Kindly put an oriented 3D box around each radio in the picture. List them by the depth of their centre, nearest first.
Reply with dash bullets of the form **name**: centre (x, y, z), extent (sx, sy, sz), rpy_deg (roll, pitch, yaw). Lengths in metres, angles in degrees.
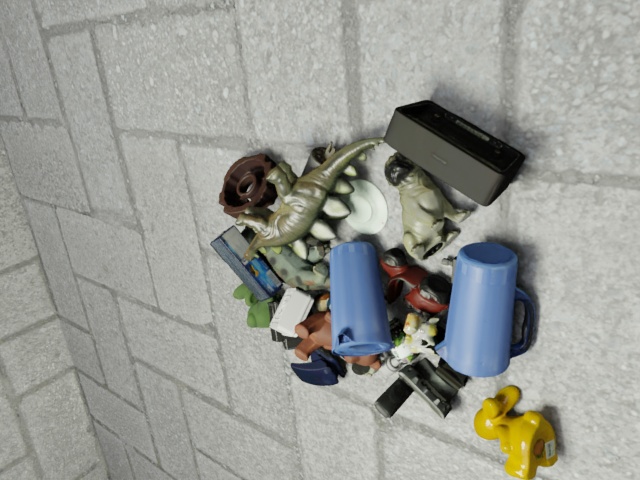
- **radio**: centre (0.241, -0.163, 0.962), extent (0.230, 0.131, 0.073), rpy_deg (39, 132, 21)

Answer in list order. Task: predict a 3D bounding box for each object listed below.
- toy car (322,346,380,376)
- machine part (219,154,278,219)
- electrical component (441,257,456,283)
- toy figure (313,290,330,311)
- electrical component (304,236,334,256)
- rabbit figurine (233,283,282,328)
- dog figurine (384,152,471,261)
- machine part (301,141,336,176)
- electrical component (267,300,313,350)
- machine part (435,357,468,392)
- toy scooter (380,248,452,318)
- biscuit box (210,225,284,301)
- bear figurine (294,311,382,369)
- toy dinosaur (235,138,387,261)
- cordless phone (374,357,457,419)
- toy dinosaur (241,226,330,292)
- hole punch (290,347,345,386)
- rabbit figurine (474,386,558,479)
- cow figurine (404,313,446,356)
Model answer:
- **toy car**: centre (0.071, 0.274, 1.395), extent (0.202, 0.056, 0.073), rpy_deg (35, 124, 23)
- **machine part**: centre (-0.174, -0.131, 1.345), extent (0.179, 0.056, 0.179), rpy_deg (-19, 55, 30)
- **electrical component**: centre (0.295, 0.067, 1.106), extent (0.094, 0.021, 0.063), rpy_deg (15, 121, 28)
- **toy figure**: centre (0.034, 0.162, 1.371), extent (0.155, 0.058, 0.064), rpy_deg (-2, 84, 45)
- **electrical component**: centre (-0.003, -0.005, 1.288), extent (0.078, 0.102, 0.045), rpy_deg (-19, 138, 14)
- **rabbit figurine**: centre (-0.161, 0.149, 1.491), extent (0.121, 0.159, 0.170), rpy_deg (13, 104, 49)
- **dog figurine**: centre (0.189, -0.068, 1.098), extent (0.191, 0.121, 0.172), rpy_deg (54, 134, 27)
- **machine part**: centre (-0.013, -0.128, 1.250), extent (0.079, 0.079, 0.243), rpy_deg (43, 134, 18)
- **electrical component**: centre (-0.073, 0.220, 1.421), extent (0.058, 0.115, 0.134), rpy_deg (152, 109, -73)
- **machine part**: centre (0.308, 0.275, 1.192), extent (0.084, 0.039, 0.138), rpy_deg (46, 136, 25)
- **toy scooter**: centre (0.199, 0.111, 1.182), extent (0.184, 0.075, 0.135), rpy_deg (38, 134, 25)
- **biscuit box**: centre (-0.182, 0.062, 1.347), extent (0.202, 0.059, 0.063), rpy_deg (52, 143, -11)
- **bear figurine**: centre (0.049, 0.256, 1.298), extent (0.196, 0.132, 0.120), rpy_deg (29, 134, 29)
- **toy dinosaur**: centre (-0.033, -0.084, 1.175), extent (0.198, 0.105, 0.471), rpy_deg (38, 124, -7)
- **cordless phone**: centre (0.215, 0.366, 1.218), extent (0.147, 0.184, 0.088), rpy_deg (45, 129, 16)
- **toy dinosaur**: centre (-0.073, 0.055, 1.377), extent (0.405, 0.131, 0.192), rpy_deg (42, 146, 13)
- **hole punch**: centre (-0.006, 0.345, 1.446), extent (0.116, 0.092, 0.142), rpy_deg (22, 151, 35)
- **rabbit figurine**: centre (0.390, 0.397, 1.131), extent (0.173, 0.122, 0.162), rpy_deg (2, 110, 62)
- **cow figurine**: centre (0.234, 0.206, 1.151), extent (0.098, 0.068, 0.167), rpy_deg (10, 161, 24)
